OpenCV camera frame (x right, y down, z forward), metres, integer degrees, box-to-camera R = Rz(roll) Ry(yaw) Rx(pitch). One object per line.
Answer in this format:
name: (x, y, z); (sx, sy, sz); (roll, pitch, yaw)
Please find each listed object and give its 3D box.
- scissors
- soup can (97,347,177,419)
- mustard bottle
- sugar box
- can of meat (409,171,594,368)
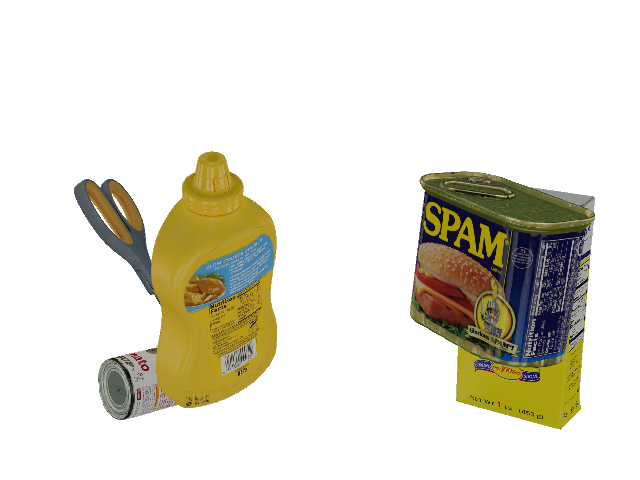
scissors: (-0.152, 0.023, 0.958); (0.016, 0.201, 0.096); (-29, 21, 14)
soup can: (-0.180, 0.151, 1.154); (0.102, 0.068, 0.069); (-9, 6, -42)
mustard bottle: (-0.074, 0.024, 0.751); (0.096, 0.192, 0.058); (-26, 45, -34)
sugar box: (0.154, 0.048, 0.818); (0.093, 0.176, 0.048); (10, 23, 32)
can of meat: (0.096, 0.015, 0.592); (0.057, 0.084, 0.102); (-6, 20, -32)
